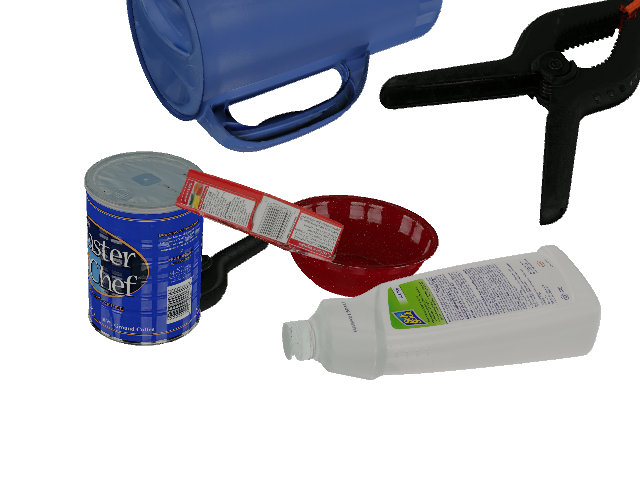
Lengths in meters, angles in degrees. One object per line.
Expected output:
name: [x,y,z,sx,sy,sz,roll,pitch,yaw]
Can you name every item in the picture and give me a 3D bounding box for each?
clamp: [0.171,-0.107,0.772,0.209,0.165,0.036,-32,-29,-18]
bowl: [0.035,0.011,1.072,0.162,0.055,0.162,6,27,-3]
pitcher: [-0.020,-0.180,0.861,0.242,0.149,0.145,-20,37,-26]
clamp: [-0.129,0.032,1.240,0.120,0.039,0.171,-2,40,12]
bleach bottle: [0.092,0.062,0.861,0.250,0.068,0.103,-6,34,-15]
coffee can: [-0.154,0.006,0.940,0.103,0.140,0.103,4,31,-3]
gelatin box: [-0.039,-0.016,0.708,0.073,0.030,0.089,20,0,40]
